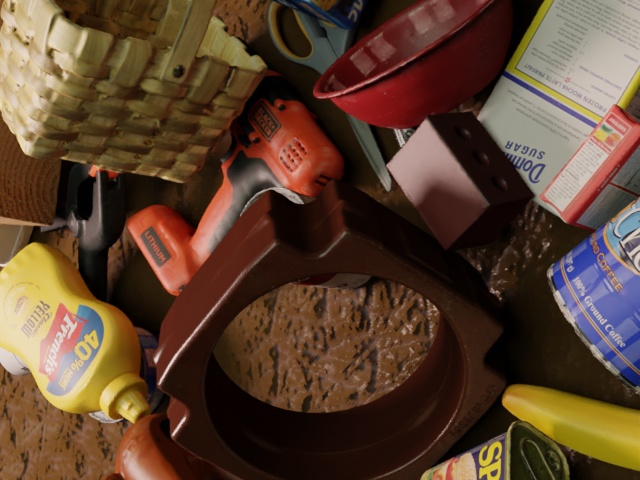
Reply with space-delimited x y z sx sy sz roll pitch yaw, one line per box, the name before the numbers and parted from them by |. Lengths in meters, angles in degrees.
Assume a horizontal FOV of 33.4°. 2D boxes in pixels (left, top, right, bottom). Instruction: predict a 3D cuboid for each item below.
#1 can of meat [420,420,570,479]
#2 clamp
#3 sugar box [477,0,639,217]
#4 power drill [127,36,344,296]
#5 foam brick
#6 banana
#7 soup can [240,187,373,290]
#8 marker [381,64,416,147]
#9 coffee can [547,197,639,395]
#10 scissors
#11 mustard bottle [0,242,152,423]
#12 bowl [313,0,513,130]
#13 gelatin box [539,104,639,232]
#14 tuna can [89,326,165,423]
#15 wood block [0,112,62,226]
can of meat | 0.108 0.177 0.675 0.084 0.057 0.102 -36 29 37
clamp | -0.212 -0.021 0.957 0.120 0.039 0.172 48 133 27
sugar box | 0.178 -0.111 0.717 0.093 0.048 0.176 39 110 32
power drill | -0.082 -0.057 0.884 0.188 0.057 0.185 -51 51 20
foam brick | 0.093 -0.039 0.714 0.051 0.052 0.078 -49 65 37
banana | 0.207 0.118 0.657 0.198 0.069 0.037 -1 44 46
soup can | -0.005 0.001 0.796 0.069 0.102 0.068 -5 81 34
marker | 0.067 -0.076 0.805 0.020 0.020 0.121 -28 69 29
coffee can | 0.222 0.013 0.634 0.140 0.102 0.103 -43 63 24
scissors | 0.027 -0.140 0.843 0.096 0.016 0.202 -49 60 20
mustard bottle | -0.207 0.091 0.909 0.192 0.058 0.096 39 95 29
bowl | 0.076 -0.126 0.750 0.162 0.162 0.055 -23 111 31
gelatin box | 0.187 -0.040 0.673 0.073 0.089 0.030 -53 56 18
tuna can | -0.175 0.118 0.943 0.086 0.033 0.086 -5 82 35
wood block | -0.341 -0.064 0.975 0.206 0.090 0.090 3 85 36
